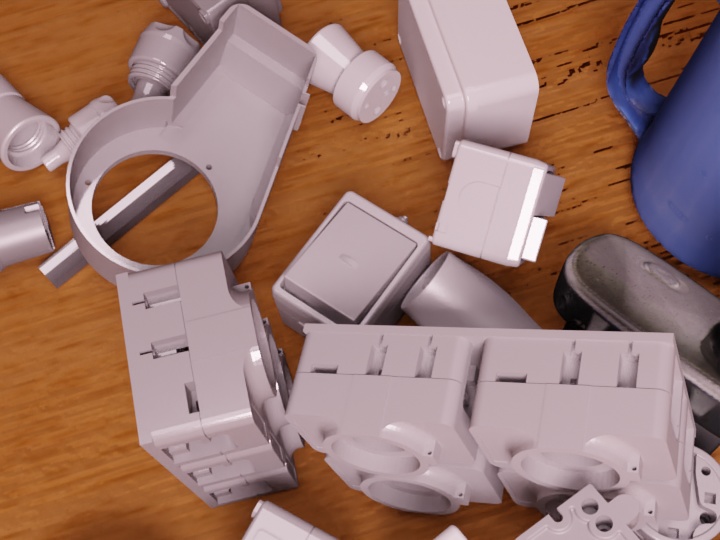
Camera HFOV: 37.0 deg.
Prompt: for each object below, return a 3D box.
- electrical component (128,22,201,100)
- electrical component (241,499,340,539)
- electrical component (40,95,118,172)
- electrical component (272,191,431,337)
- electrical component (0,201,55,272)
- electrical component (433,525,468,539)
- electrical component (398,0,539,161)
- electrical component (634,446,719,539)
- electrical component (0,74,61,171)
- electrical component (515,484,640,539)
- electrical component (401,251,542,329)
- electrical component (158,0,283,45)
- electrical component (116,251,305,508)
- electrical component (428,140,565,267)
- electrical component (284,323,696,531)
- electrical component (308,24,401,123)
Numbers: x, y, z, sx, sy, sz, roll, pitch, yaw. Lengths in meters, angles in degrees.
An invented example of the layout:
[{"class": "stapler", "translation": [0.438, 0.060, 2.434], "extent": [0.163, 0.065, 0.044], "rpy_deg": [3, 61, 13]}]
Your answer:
[{"class": "electrical component", "translation": [-0.136, -0.131, 0.723], "extent": [0.043, 0.043, 0.062], "rpy_deg": [16, 70, 11]}, {"class": "electrical component", "translation": [-0.036, 0.165, 0.556], "extent": [0.061, 0.096, 0.061], "rpy_deg": [25, 70, 14]}, {"class": "electrical component", "translation": [-0.183, -0.087, 0.712], "extent": [0.061, 0.035, 0.035], "rpy_deg": [-36, 69, -8]}, {"class": "electrical component", "translation": [0.000, 0.000, 0.645], "extent": [0.062, 0.061, 0.096], "rpy_deg": [32, 72, 17]}, {"class": "electrical component", "translation": [-0.222, -0.022, 0.684], "extent": [0.046, 0.040, 0.040], "rpy_deg": [-17, 66, -8]}, {"class": "electrical component", "translation": [0.058, 0.193, 0.531], "extent": [0.056, 0.108, 0.108], "rpy_deg": [-36, 68, -14]}, {"class": "electrical component", "translation": [0.066, -0.135, 0.690], "extent": [0.057, 0.078, 0.113], "rpy_deg": [-15, 66, -5]}, {"class": "electrical component", "translation": [0.168, 0.126, 0.584], "extent": [0.055, 0.047, 0.055], "rpy_deg": [-2, 66, 4]}, {"class": "electrical component", "translation": [-0.237, -0.102, 0.720], "extent": [0.044, 0.044, 0.065], "rpy_deg": [-41, 65, -13]}, {"class": "electrical component", "translation": [0.103, 0.137, 0.505], "extent": [0.066, 0.055, 0.048], "rpy_deg": [-34, 58, -10]}, {"class": "electrical component", "translation": [0.055, 0.043, 0.627], "extent": [0.077, 0.043, 0.079], "rpy_deg": [40, 106, -5]}, {"class": "electrical component", "translation": [-0.103, -0.200, 0.740], "extent": [0.061, 0.061, 0.096], "rpy_deg": [-38, 69, -12]}, {"class": "electrical component", "translation": [-0.073, 0.063, 0.574], "extent": [0.062, 0.150, 0.089], "rpy_deg": [-14, 66, 0]}, {"class": "electrical component", "translation": [0.085, -0.039, 0.642], "extent": [0.061, 0.096, 0.061], "rpy_deg": [17, 98, 12]}, {"class": "electrical component", "translation": [0.068, 0.081, 0.548], "extent": [0.186, 0.105, 0.060], "rpy_deg": [0, 58, 24]}, {"class": "electrical component", "translation": [-0.007, -0.129, 0.711], "extent": [0.055, 0.045, 0.045], "rpy_deg": [40, 75, 19]}]
